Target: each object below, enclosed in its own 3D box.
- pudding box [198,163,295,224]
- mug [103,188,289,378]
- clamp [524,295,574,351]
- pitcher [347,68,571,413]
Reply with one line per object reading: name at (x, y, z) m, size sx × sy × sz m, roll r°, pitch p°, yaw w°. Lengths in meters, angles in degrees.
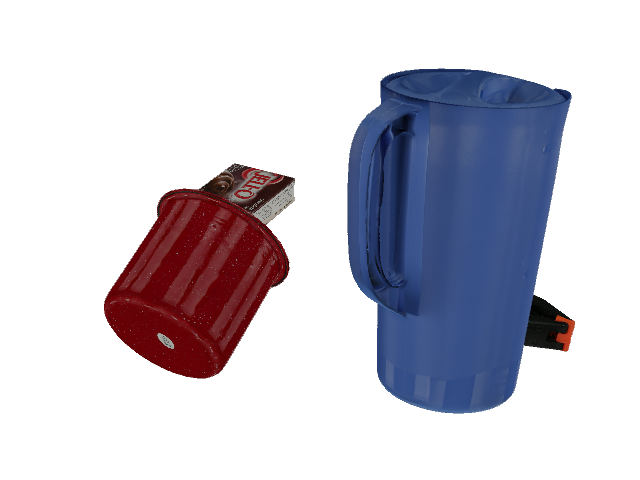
pudding box at (-0.096, -0.052, 1.332) m, size 0.090 × 0.039 × 0.113 m, roll 14°, pitch 33°, yaw 23°
mug at (-0.085, 0.032, 0.657) m, size 0.093 × 0.081 × 0.117 m, roll 43°, pitch -34°, yaw -22°
clamp at (0.153, 0.055, 0.988) m, size 0.172 × 0.039 × 0.120 m, roll 19°, pitch 30°, yaw 17°
pitcher at (0.094, 0.001, 0.780) m, size 0.149 × 0.243 × 0.145 m, roll 4°, pitch 19°, yaw 4°
